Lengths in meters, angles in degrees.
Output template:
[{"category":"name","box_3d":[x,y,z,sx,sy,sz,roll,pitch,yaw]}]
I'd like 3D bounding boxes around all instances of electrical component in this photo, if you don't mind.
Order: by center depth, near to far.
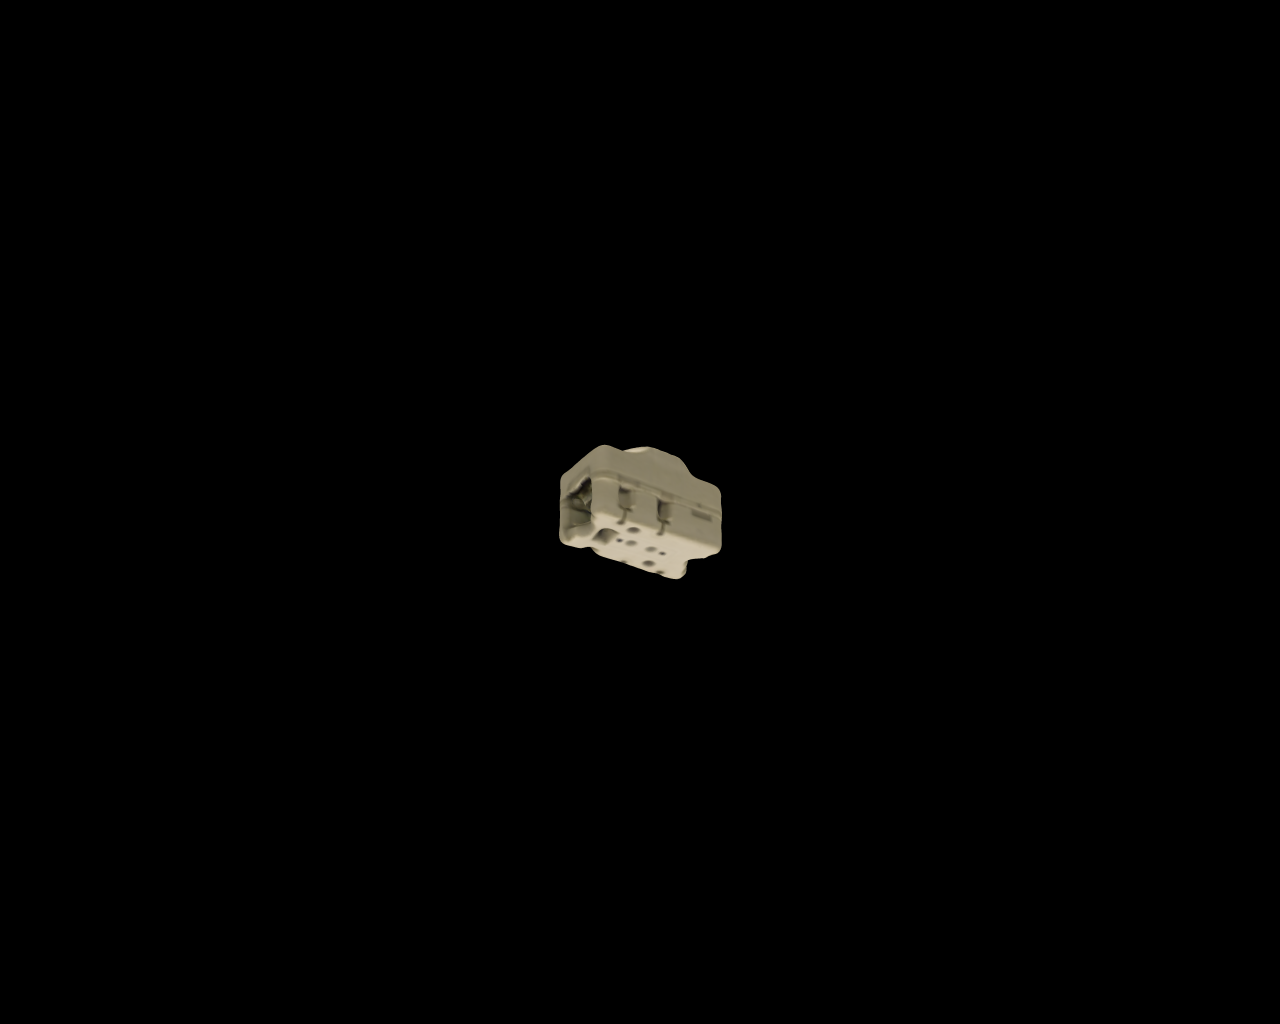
[{"category":"electrical component","box_3d":[0.001,-0.003,0.650,0.089,0.056,0.050,19,-36,-29]}]
